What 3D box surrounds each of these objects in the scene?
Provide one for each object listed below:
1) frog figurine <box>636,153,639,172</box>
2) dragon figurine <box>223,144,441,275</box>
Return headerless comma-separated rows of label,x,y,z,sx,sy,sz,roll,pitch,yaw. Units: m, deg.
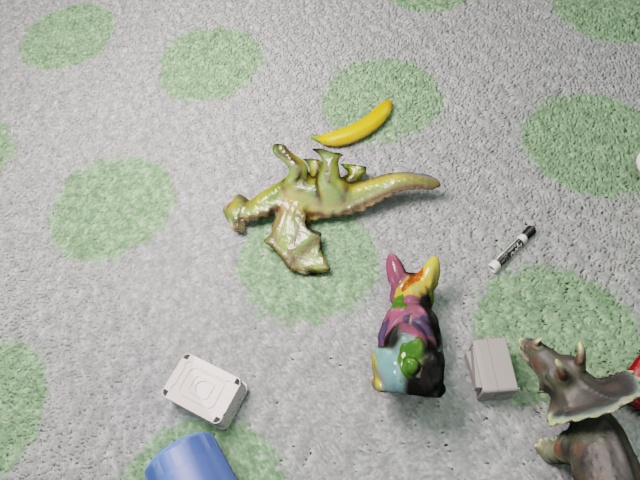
frog figurine,0.675,-0.148,0.939,0.161,0.120,0.139,27,33,30
dragon figurine,0.003,-0.049,0.979,0.411,0.121,0.245,12,78,15
